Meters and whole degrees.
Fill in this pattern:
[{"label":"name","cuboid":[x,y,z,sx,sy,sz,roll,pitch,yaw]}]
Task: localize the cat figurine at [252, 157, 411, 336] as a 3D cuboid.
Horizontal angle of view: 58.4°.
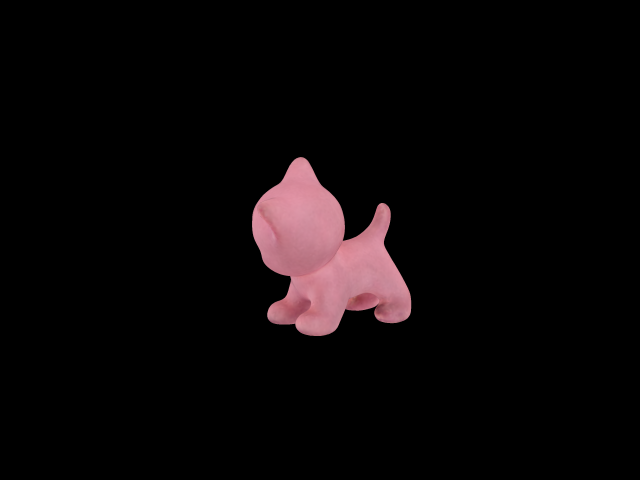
[{"label":"cat figurine","cuboid":[0.004,0.001,0.400,0.128,0.118,0.067,-5,8,-35]}]
